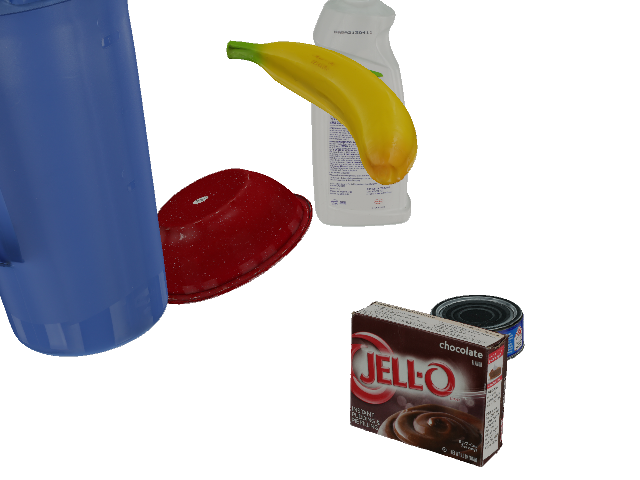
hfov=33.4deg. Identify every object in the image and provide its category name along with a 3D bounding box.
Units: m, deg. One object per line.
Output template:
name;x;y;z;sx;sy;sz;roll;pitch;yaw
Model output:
bowl;-0.091;-0.015;0.926;0.162;0.055;0.162;-22;26;11
pitcher;-0.176;-0.046;0.672;0.149;0.243;0.145;-10;28;-7
banana;0.013;-0.084;0.667;0.069;0.037;0.198;-19;36;-25
bleach bottle;0.042;-0.136;1.035;0.102;0.251;0.068;-2;32;-5
pudding box;0.075;0.099;0.759;0.114;0.090;0.039;11;21;32
tuna can;0.142;0.080;0.971;0.086;0.034;0.086;-4;19;1
